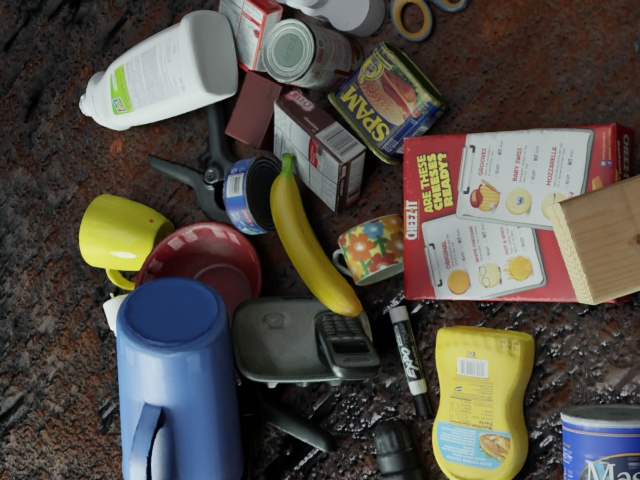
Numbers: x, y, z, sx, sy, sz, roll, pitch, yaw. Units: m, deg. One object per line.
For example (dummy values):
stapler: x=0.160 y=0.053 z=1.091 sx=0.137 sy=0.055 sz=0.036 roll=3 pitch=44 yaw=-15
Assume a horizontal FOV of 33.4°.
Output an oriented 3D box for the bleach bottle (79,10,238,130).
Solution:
bleach bottle: x=-0.204 y=-0.191 z=1.258 sx=0.251 sy=0.067 sz=0.102 roll=-8 pitch=92 yaw=44

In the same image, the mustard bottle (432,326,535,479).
mustard bottle: x=0.158 y=0.183 z=1.051 sx=0.096 sy=0.058 sz=0.191 roll=4 pitch=91 yaw=34

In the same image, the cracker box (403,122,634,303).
cracker box: x=0.189 y=-0.023 z=1.027 sx=0.214 sy=0.072 sz=0.164 roll=-1 pitch=88 yaw=32

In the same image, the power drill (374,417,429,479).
power drill: x=0.036 y=0.290 z=1.125 sx=0.188 sy=0.057 sz=0.184 roll=-18 pitch=80 yaw=30

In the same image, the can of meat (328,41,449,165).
can of meat: x=0.073 y=-0.144 z=1.109 sx=0.084 sy=0.057 sz=0.102 roll=-46 pitch=68 yaw=20

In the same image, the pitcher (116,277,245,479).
pitcher: x=-0.147 y=0.164 z=1.082 sx=0.149 sy=0.144 sz=0.243 roll=54 pitch=152 yaw=42

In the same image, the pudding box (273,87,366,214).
pudding box: x=-0.003 y=-0.095 z=1.138 sx=0.114 sy=0.039 sz=0.090 roll=46 pitch=155 yaw=25

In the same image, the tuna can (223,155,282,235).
tuna can: x=-0.069 y=-0.049 z=1.177 sx=0.034 sy=0.086 sz=0.086 roll=-7 pitch=86 yaw=33

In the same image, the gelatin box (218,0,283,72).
gelatin box: x=-0.082 y=-0.241 z=1.200 sx=0.073 sy=0.030 sz=0.089 roll=41 pitch=138 yaw=25

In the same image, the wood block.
wood block: x=0.308 y=-0.021 z=0.894 sx=0.206 sy=0.090 sz=0.091 roll=-18 pitch=87 yaw=5

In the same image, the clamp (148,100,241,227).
clamp: x=-0.129 y=-0.071 z=1.241 sx=0.120 sy=0.039 sz=0.171 roll=-36 pitch=70 yaw=25

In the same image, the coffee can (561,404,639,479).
coffee can: x=0.270 y=0.224 z=0.956 sx=0.103 sy=0.102 sz=0.140 roll=-2 pitch=88 yaw=31

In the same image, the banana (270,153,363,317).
banana: x=-0.012 y=0.007 z=1.128 sx=0.198 sy=0.037 sz=0.070 roll=64 pitch=159 yaw=21

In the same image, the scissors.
scissors: x=0.071 y=-0.284 z=1.135 sx=0.202 sy=0.016 sz=0.096 roll=38 pitch=108 yaw=27

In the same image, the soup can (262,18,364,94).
soup can: x=-0.007 y=-0.193 z=1.131 sx=0.069 sy=0.102 sz=0.068 roll=0 pitch=90 yaw=32

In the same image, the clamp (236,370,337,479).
clamp: x=-0.088 y=0.200 z=1.215 sx=0.165 sy=0.036 sz=0.210 roll=-47 pitch=65 yaw=23

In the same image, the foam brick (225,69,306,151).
foam brick: x=-0.060 y=-0.144 z=1.194 sx=0.053 sy=0.051 sz=0.078 roll=30 pitch=105 yaw=26

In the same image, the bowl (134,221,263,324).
bowl: x=-0.129 y=0.062 z=1.215 sx=0.162 sy=0.055 sz=0.162 roll=-8 pitch=67 yaw=20

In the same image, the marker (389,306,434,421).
marker: x=0.096 y=0.129 z=1.113 sx=0.020 sy=0.020 sz=0.121 roll=-20 pitch=80 yaw=30
